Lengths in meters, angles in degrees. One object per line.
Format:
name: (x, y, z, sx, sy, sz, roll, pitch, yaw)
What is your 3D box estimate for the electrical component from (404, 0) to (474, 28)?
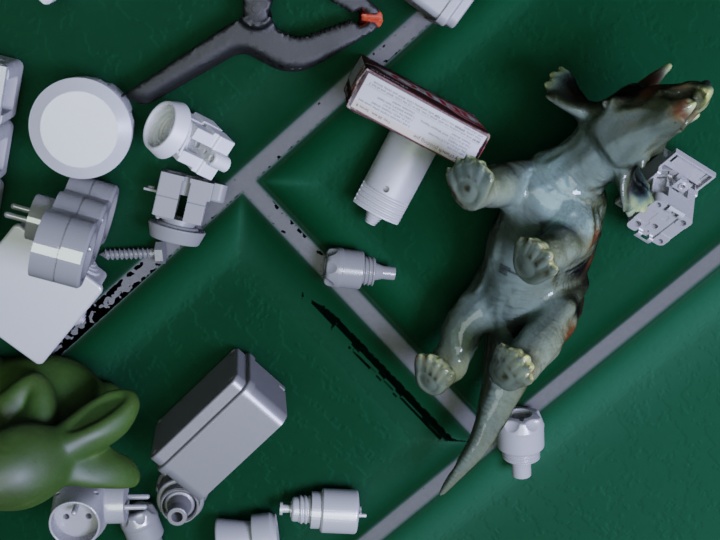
electrical component: (0.074, -0.245, 0.821, 0.056, 0.108, 0.108, 35, 101, -10)

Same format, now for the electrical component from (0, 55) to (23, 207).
electrical component: (-0.330, -0.102, 0.859, 0.089, 0.061, 0.150, 13, 105, -7)

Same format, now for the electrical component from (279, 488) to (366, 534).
electrical component: (-0.034, 0.220, 0.984, 0.078, 0.040, 0.040, 4, 106, -5)

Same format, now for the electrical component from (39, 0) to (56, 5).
electrical component: (-0.236, -0.252, 0.826, 0.062, 0.061, 0.096, 42, 108, -15)

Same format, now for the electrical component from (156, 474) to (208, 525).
electrical component: (-0.160, 0.205, 0.960, 0.048, 0.062, 0.048, -1, 106, -4)

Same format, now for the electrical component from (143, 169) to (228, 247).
electrical component: (-0.149, -0.051, 0.896, 0.066, 0.048, 0.055, 13, 97, -8)

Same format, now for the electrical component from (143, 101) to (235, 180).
electrical component: (-0.140, -0.107, 0.868, 0.055, 0.066, 0.048, 23, 106, -45)

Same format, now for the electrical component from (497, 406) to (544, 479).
electrical component: (0.146, 0.158, 0.977, 0.043, 0.043, 0.062, -5, 107, -2)

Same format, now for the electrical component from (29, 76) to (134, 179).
electrical component: (-0.222, -0.117, 0.868, 0.080, 0.051, 0.080, -1, 106, -4)

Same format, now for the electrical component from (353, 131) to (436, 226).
electrical component: (0.027, -0.074, 0.901, 0.043, 0.043, 0.081, 26, 103, -11)

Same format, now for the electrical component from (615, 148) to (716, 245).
electrical component: (0.255, -0.059, 0.903, 0.042, 0.063, 0.081, 28, 141, -12)

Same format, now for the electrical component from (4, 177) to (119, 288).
electrical component: (-0.240, -0.037, 0.845, 0.074, 0.138, 0.052, 16, 112, -8)

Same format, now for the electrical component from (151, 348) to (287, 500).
electrical component: (-0.123, 0.132, 0.933, 0.113, 0.078, 0.057, -44, 107, 9)

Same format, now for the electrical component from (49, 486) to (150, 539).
electrical component: (-0.226, 0.205, 0.948, 0.079, 0.077, 0.043, -1, 106, -4)

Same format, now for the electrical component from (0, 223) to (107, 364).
electrical component: (-0.274, 0.015, 0.904, 0.100, 0.048, 0.099, 39, 100, -13)

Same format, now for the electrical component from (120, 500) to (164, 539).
electrical component: (-0.196, 0.244, 0.984, 0.035, 0.035, 0.061, -16, 109, 1)

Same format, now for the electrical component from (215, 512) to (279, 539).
electrical component: (-0.103, 0.247, 0.985, 0.055, 0.045, 0.045, -6, 107, -3)

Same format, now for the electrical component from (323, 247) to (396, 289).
electrical component: (0.000, 0.000, 0.926, 0.061, 0.035, 0.035, 6, 106, -8)
